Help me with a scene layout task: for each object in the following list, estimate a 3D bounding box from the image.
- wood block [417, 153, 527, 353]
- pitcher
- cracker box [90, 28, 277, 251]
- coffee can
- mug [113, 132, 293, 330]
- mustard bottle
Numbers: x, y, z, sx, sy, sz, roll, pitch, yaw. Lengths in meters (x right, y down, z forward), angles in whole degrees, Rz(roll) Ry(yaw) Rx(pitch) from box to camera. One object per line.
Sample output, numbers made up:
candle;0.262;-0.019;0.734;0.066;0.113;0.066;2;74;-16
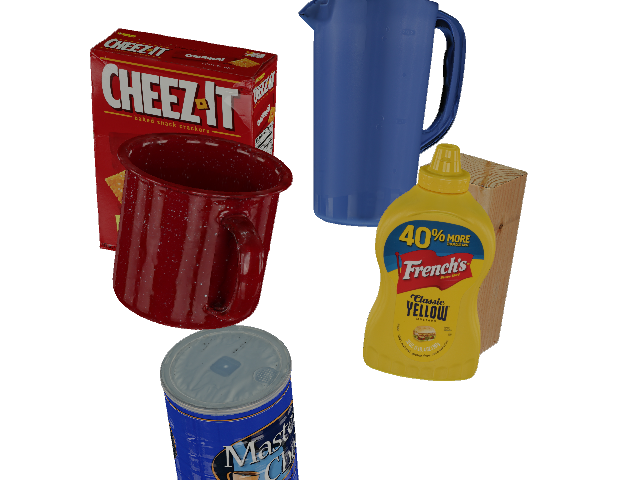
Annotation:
wood block;0.155;0.019;1.179;0.090;0.206;0.090;20;25;31
pitcher;0.062;-0.140;1.144;0.149;0.243;0.144;7;9;24
cracker box;-0.131;-0.081;1.024;0.164;0.214;0.072;11;32;13
coffee can;-0.071;0.155;0.866;0.103;0.140;0.103;-2;33;1
mug;-0.061;0.000;0.565;0.093;0.081;0.117;-3;26;-33
mustard bottle;0.091;0.016;0.863;0.096;0.192;0.058;7;19;5
